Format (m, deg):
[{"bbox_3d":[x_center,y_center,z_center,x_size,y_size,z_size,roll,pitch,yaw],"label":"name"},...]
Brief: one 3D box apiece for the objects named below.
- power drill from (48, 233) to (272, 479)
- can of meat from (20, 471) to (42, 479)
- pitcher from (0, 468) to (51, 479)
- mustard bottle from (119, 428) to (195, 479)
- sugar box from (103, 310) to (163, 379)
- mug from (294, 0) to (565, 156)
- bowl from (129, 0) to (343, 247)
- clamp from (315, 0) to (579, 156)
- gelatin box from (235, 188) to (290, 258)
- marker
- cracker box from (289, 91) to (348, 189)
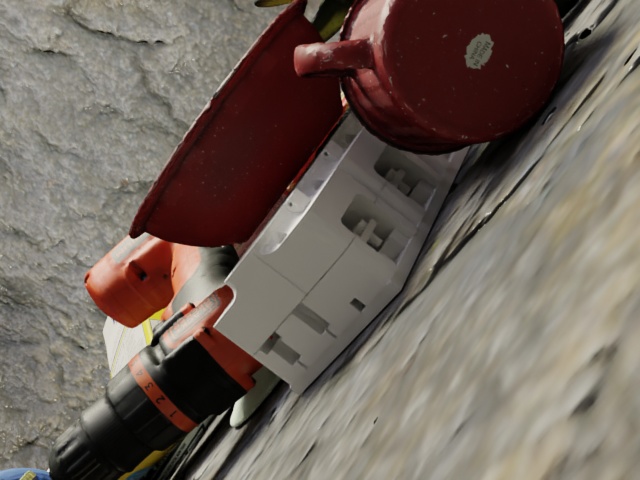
[{"bbox_3d":[-0.095,0.053,0.651,0.184,0.057,0.188,-39,28,-1],"label":"power drill"},{"bbox_3d":[-0.141,0.171,0.571,0.057,0.084,0.102,-53,4,-12],"label":"can of meat"},{"bbox_3d":[-0.236,0.252,0.695,0.243,0.144,0.149,-46,47,40],"label":"pitcher"},{"bbox_3d":[-0.129,0.135,0.738,0.192,0.058,0.096,-44,1,12],"label":"mustard bottle"},{"bbox_3d":[-0.142,0.095,0.896,0.176,0.048,0.093,-114,42,-56],"label":"sugar box"},{"bbox_3d":[0.047,-0.083,0.477,0.081,0.117,0.093,-141,50,-81],"label":"mug"},{"bbox_3d":[-0.035,-0.051,0.585,0.162,0.055,0.162,-53,3,4],"label":"bowl"},{"bbox_3d":[0.068,-0.128,0.599,0.210,0.164,0.036,-6,-6,37],"label":"clamp"},{"bbox_3d":[-0.063,-0.010,0.793,0.089,0.030,0.073,-56,16,-3],"label":"gelatin box"},{"bbox_3d":[-0.115,0.167,0.780,0.121,0.020,0.020,-56,5,-40],"label":"marker"},{"bbox_3d":[0.001,-0.042,0.899,0.214,0.072,0.164,-53,4,2],"label":"cracker box"}]
